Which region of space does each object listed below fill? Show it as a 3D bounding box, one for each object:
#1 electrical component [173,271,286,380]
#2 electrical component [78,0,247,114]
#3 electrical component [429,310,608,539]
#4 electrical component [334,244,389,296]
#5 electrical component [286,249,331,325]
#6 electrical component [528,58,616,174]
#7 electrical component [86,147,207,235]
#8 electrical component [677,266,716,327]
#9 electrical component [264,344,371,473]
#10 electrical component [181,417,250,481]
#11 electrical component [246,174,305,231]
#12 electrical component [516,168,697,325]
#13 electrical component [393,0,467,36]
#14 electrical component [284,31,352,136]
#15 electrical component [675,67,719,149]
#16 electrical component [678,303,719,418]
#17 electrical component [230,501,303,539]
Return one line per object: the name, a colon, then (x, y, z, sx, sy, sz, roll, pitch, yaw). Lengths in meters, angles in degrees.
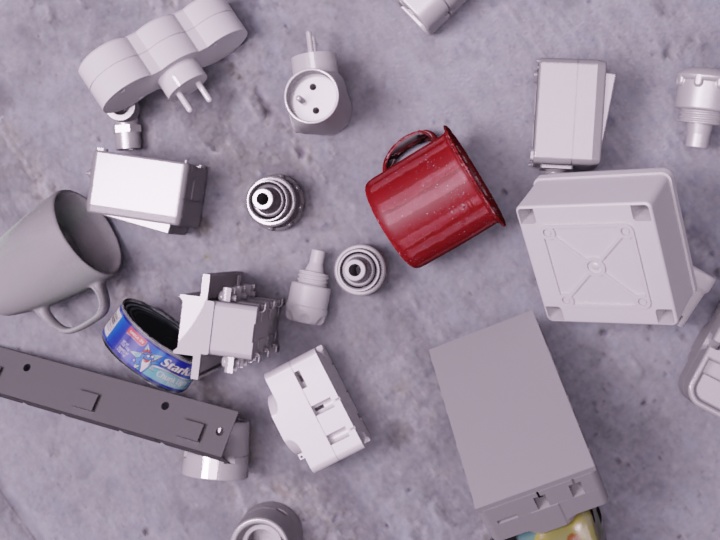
electrical component: (-0.100, 0.043, 0.856, 0.063, 0.121, 0.078, 7, 92, 5)
electrical component: (-0.149, -0.163, 0.874, 0.138, 0.052, 0.073, -32, 86, -22)
electrical component: (0.118, 0.118, 0.815, 0.089, 0.061, 0.150, -22, 45, 8)
electrical component: (0.000, 0.000, 0.872, 0.043, 0.062, 0.043, 0, 90, 8)
electrical component: (-0.040, 0.014, 0.892, 0.035, 0.035, 0.061, 12, 89, 7)
electrical component: (0.167, -0.115, 0.850, 0.061, 0.062, 0.096, 4, 91, 7)
electrical component: (-0.183, -0.065, 0.895, 0.096, 0.062, 0.061, 9, 92, 7)
electrical component: (0.252, 0.017, 0.852, 0.040, 0.040, 0.046, 30, 100, 6)
electrical component: (-0.038, 0.115, 0.884, 0.056, 0.050, 0.089, -28, 87, 6)
electrical component: (-0.119, 0.147, 0.894, 0.055, 0.055, 0.047, 5, 88, 7)
electrical component: (-0.073, -0.056, 0.881, 0.048, 0.062, 0.048, 0, 90, 7)
electrical component: (0.187, -0.017, 0.812, 0.109, 0.056, 0.108, 0, 123, 36)
electrical component: (0.044, -0.245, 0.868, 0.059, 0.054, 0.095, -44, 85, 6)
electrical component: (-0.036, -0.152, 0.868, 0.044, 0.077, 0.079, -7, 89, 7)
electrical component: (0.270, -0.127, 0.846, 0.048, 0.048, 0.062, 8, 99, 7)
electrical component: (0.292, 0.067, 0.837, 0.054, 0.059, 0.095, 28, 94, 6)
electrical component: (-0.079, 0.224, 0.892, 0.055, 0.047, 0.055, 0, 91, 7)
